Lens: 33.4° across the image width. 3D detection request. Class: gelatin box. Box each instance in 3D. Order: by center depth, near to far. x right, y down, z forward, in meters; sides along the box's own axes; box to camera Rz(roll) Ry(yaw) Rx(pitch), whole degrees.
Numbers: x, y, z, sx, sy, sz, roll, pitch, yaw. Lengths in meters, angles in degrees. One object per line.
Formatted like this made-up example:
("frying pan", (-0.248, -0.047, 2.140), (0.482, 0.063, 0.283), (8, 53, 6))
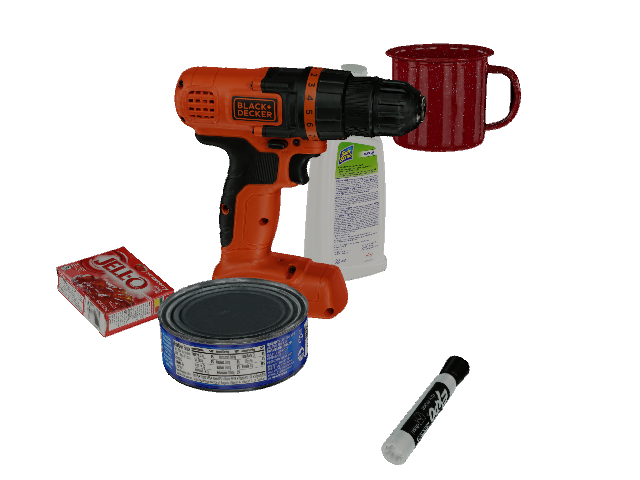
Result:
("gelatin box", (-0.189, 0.045, 0.980), (0.073, 0.030, 0.089), (-19, 40, -36))

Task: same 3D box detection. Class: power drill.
("power drill", (-0.015, -0.038, 0.797), (0.184, 0.188, 0.057), (6, 21, 14))

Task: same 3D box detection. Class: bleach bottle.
("bleach bottle", (0.036, -0.079, 1.231), (0.102, 0.251, 0.068), (-12, 30, -30))

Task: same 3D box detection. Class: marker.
("marker", (0.078, 0.118, 0.765), (0.020, 0.020, 0.120), (0, 25, 32))

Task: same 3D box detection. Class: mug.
("mug", (0.115, -0.124, 0.928), (0.117, 0.081, 0.093), (3, 18, 12))

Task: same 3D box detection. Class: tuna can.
("tuna can", (-0.049, 0.053, 0.610), (0.086, 0.034, 0.086), (-1, 21, 0))
